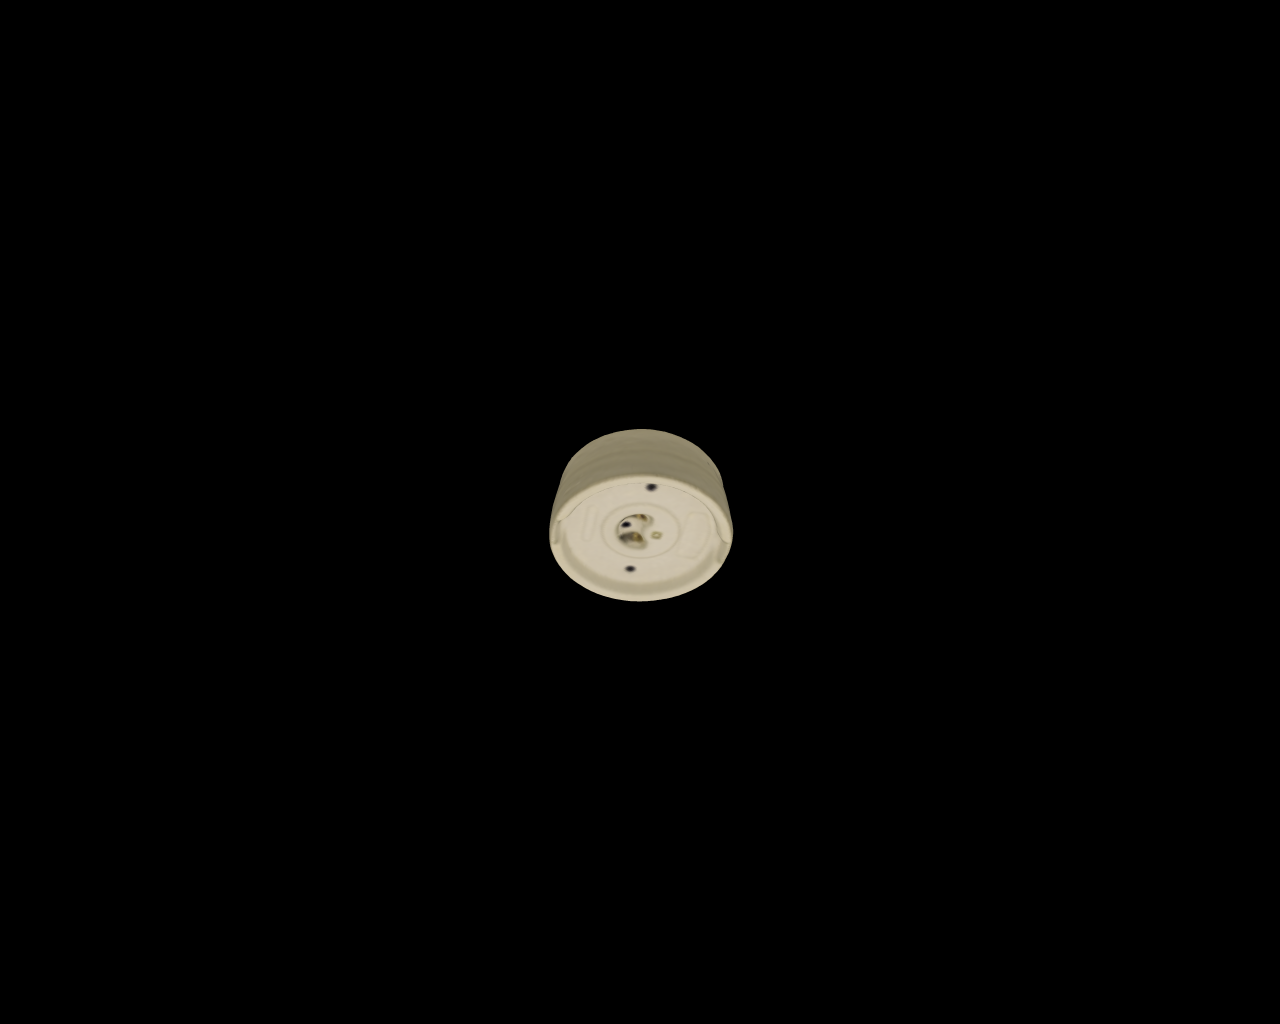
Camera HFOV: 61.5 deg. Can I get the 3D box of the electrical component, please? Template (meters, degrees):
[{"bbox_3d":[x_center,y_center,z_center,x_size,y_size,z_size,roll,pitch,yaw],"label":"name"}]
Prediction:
[{"bbox_3d":[0.001,-0.003,0.650,0.108,0.108,0.060,0,44,0],"label":"electrical component"}]
